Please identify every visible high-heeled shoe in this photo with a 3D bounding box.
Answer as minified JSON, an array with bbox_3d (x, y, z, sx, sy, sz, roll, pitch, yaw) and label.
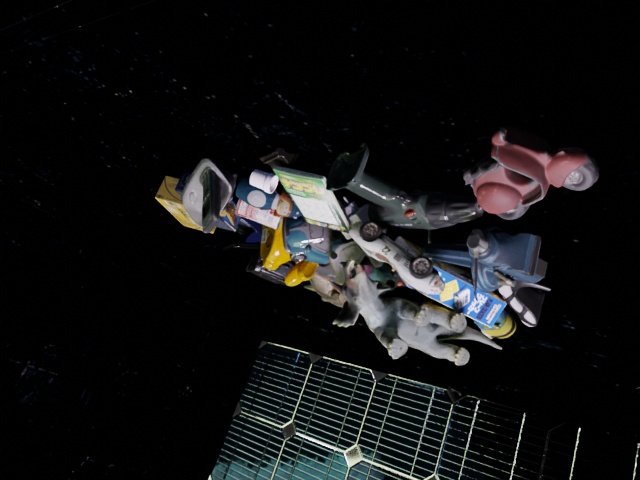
[{"bbox_3d":[0.403,0.114,1.146,0.145,0.086,0.248,18,158,18],"label":"high-heeled shoe"}]

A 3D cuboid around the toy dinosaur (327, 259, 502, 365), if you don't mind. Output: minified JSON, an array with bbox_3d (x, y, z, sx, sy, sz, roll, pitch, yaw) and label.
[{"bbox_3d":[0.179,0.163,1.084,0.404,0.131,0.192,25,-177,-36],"label":"toy dinosaur"}]

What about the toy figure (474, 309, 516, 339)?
[{"bbox_3d":[0.433,0.195,1.338,0.089,0.082,0.180,11,157,33],"label":"toy figure"}]

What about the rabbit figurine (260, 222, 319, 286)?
[{"bbox_3d":[-0.049,0.025,1.299,0.173,0.162,0.122,11,156,-31],"label":"rabbit figurine"}]

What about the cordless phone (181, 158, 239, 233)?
[{"bbox_3d":[-0.231,-0.063,1.100,0.088,0.184,0.146,22,129,-26],"label":"cordless phone"}]

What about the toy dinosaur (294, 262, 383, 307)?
[{"bbox_3d":[0.036,0.129,1.540,0.470,0.105,0.199,44,157,-27],"label":"toy dinosaur"}]

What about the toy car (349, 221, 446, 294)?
[{"bbox_3d":[0.136,0.031,0.952,0.202,0.056,0.073,38,178,30],"label":"toy car"}]

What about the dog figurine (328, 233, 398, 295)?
[{"bbox_3d":[0.094,0.059,1.225,0.191,0.108,0.219,56,-175,-6],"label":"dog figurine"}]

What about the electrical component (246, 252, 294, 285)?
[{"bbox_3d":[-0.128,0.077,1.450,0.115,0.058,0.134,22,168,-16],"label":"electrical component"}]

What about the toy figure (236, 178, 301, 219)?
[{"bbox_3d":[-0.101,-0.083,1.139,0.154,0.058,0.064,22,146,2],"label":"toy figure"}]

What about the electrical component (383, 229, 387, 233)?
[{"bbox_3d":[0.093,-0.035,1.136,0.094,0.021,0.063,12,160,24],"label":"electrical component"}]

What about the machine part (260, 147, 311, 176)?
[{"bbox_3d":[-0.040,-0.124,0.999,0.138,0.039,0.084,32,153,-27],"label":"machine part"}]

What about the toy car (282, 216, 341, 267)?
[{"bbox_3d":[-0.002,-0.004,1.208,0.161,0.109,0.103,23,146,-39],"label":"toy car"}]

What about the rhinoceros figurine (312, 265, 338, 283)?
[{"bbox_3d":[0.050,0.070,1.395,0.190,0.073,0.112,14,161,0],"label":"rhinoceros figurine"}]

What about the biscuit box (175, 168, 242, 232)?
[{"bbox_3d":[-0.261,-0.093,1.286,0.063,0.059,0.202,13,161,26],"label":"biscuit box"}]

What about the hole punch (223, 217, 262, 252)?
[{"bbox_3d":[-0.189,-0.012,1.426,0.116,0.092,0.142,7,166,-26],"label":"hole punch"}]

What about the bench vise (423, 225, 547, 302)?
[{"bbox_3d":[0.270,0.028,0.929,0.223,0.128,0.241,4,-178,-43],"label":"bench vise"}]

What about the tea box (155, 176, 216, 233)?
[{"bbox_3d":[-0.328,-0.087,1.361,0.098,0.068,0.169,15,162,16],"label":"tea box"}]

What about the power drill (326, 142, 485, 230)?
[{"bbox_3d":[0.128,-0.081,0.896,0.207,0.086,0.232,21,166,-27],"label":"power drill"}]

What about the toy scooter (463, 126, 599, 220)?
[{"bbox_3d":[0.255,-0.094,0.714,0.135,0.075,0.184,26,158,-18],"label":"toy scooter"}]
